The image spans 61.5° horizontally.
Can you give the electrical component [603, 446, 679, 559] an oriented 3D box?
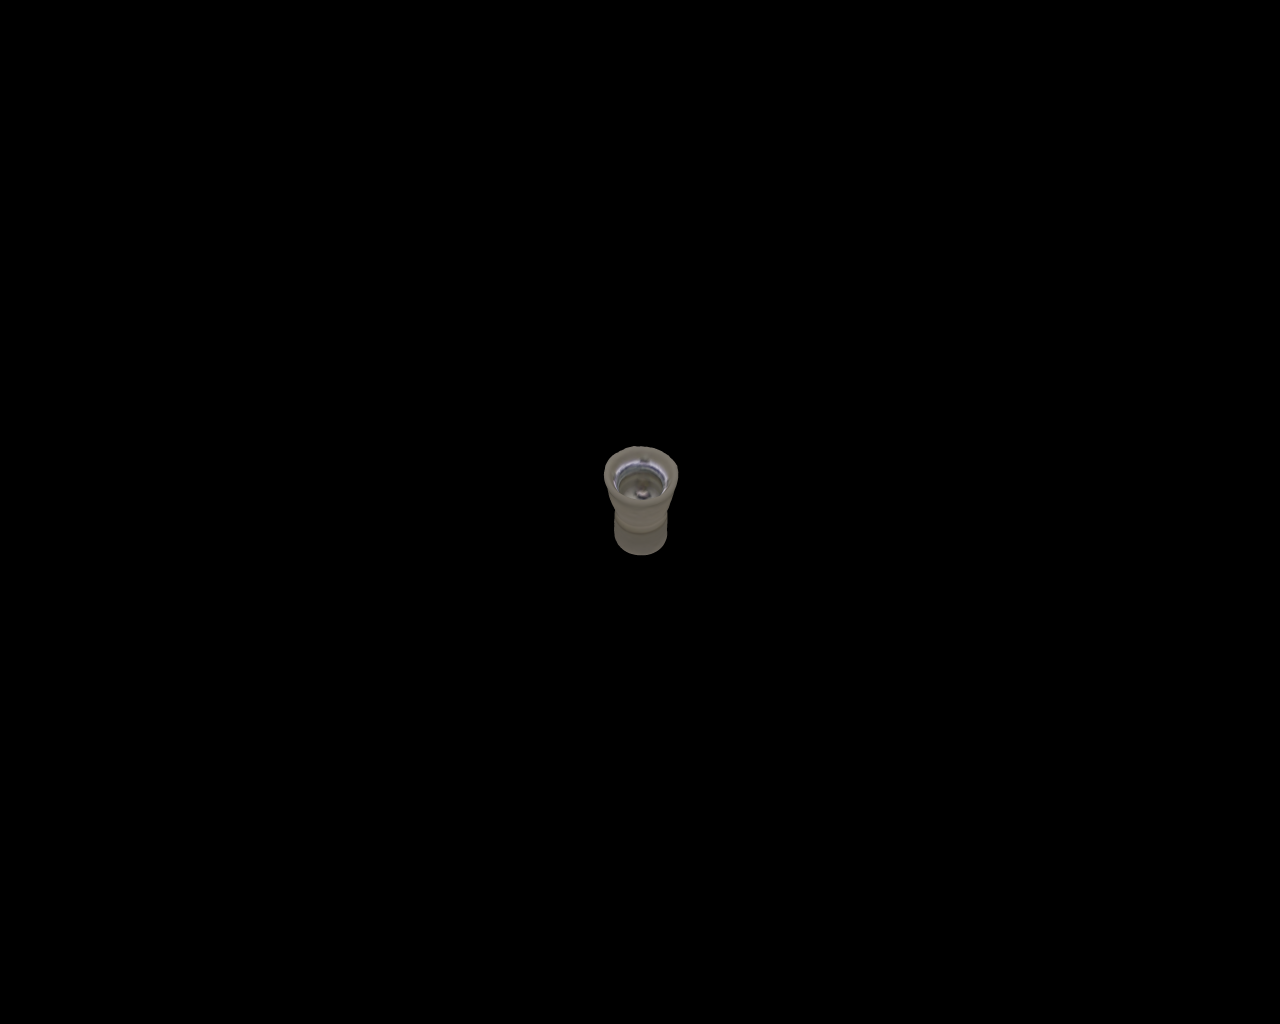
[{"bbox_3d":[0.001,-0.003,0.650,0.044,0.044,0.065,0,-39,0],"label":"electrical component"}]
